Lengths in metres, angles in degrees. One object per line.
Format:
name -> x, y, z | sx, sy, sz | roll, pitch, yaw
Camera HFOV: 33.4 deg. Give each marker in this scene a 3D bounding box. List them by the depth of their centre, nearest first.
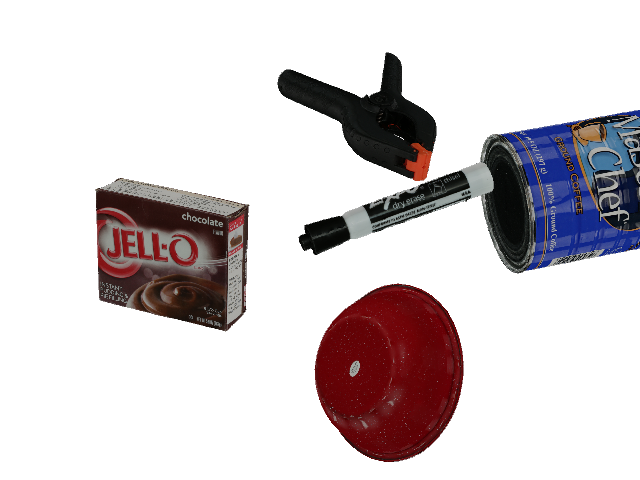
marker -> 0.045, -0.018, 0.635 | 0.121, 0.020, 0.020 | -20, 3, -8

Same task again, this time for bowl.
bowl -> 0.047, 0.115, 0.953 | 0.162, 0.162, 0.055 | 0, -10, 44

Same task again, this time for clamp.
clamp -> 0.037, -0.109, 0.916 | 0.120, 0.039, 0.171 | -12, 40, -12

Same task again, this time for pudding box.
pudding box -> -0.109, 0.009, 0.783 | 0.114, 0.090, 0.039 | 11, 24, 19

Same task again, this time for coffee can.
coffee can -> 0.200, -0.039, 0.778 | 0.140, 0.103, 0.103 | -11, 2, -8
